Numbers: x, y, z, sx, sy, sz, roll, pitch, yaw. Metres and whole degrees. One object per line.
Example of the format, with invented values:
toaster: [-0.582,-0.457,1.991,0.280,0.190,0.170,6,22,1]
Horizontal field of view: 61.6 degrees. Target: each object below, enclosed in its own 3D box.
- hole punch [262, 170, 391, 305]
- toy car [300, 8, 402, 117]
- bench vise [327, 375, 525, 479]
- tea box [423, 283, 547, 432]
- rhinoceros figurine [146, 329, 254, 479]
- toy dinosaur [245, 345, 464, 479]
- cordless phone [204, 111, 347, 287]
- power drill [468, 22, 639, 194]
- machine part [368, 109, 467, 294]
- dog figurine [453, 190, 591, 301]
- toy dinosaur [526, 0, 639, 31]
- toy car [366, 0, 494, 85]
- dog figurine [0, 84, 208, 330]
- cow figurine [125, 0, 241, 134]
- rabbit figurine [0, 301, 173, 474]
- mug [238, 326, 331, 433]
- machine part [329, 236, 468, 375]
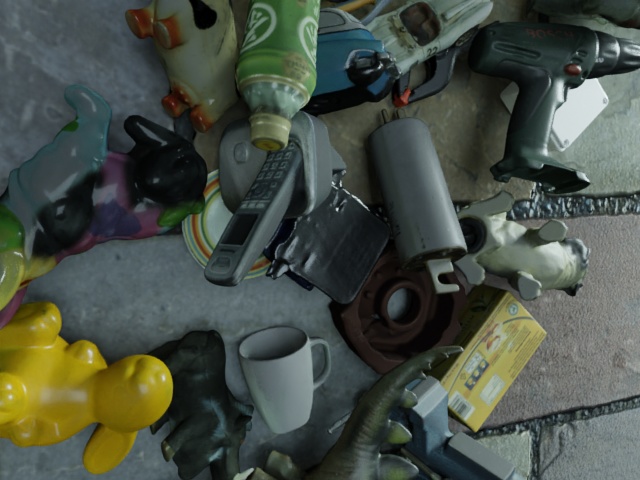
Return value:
hole punch: [-0.001,-0.002,0.609,0.115,0.092,0.142,39,80,-27]
toy car: [0.000,-0.192,0.573,0.162,0.109,0.103,-11,86,19]
bench vise: [0.127,0.295,0.659,0.129,0.224,0.240,-36,139,-53]
tea box: [0.212,0.154,0.724,0.098,0.068,0.169,46,77,-19]
rhinoceros figurine: [-0.130,0.194,0.599,0.112,0.073,0.190,-13,98,-30]
toy dinosaur: [0.013,0.306,0.582,0.199,0.105,0.470,19,104,11]
cordless phone: [-0.070,-0.033,0.523,0.088,0.147,0.184,48,59,-36]
power drill: [0.292,-0.164,0.653,0.232,0.086,0.207,9,88,-10]
machine part: [0.110,-0.052,0.626,0.079,0.079,0.243,-3,68,-21]
dog figurine: [0.265,0.016,0.732,0.190,0.173,0.121,13,111,-57]
toy dinosaur: [0.379,-0.302,0.631,0.192,0.405,0.131,4,120,-2]
toy car: [0.104,-0.238,0.629,0.202,0.056,0.073,-31,84,0]
dog figurine: [-0.222,-0.012,0.491,0.191,0.108,0.219,27,67,-18]
cow figurine: [-0.117,-0.219,0.523,0.127,0.086,0.194,-47,145,-29]
rabbit figurine: [-0.222,0.152,0.509,0.173,0.122,0.162,-2,126,4]
mug: [-0.037,0.162,0.630,0.109,0.081,0.107,-16,110,-31]
machine part: [0.099,0.081,0.681,0.179,0.056,0.179,-2,97,-21]
